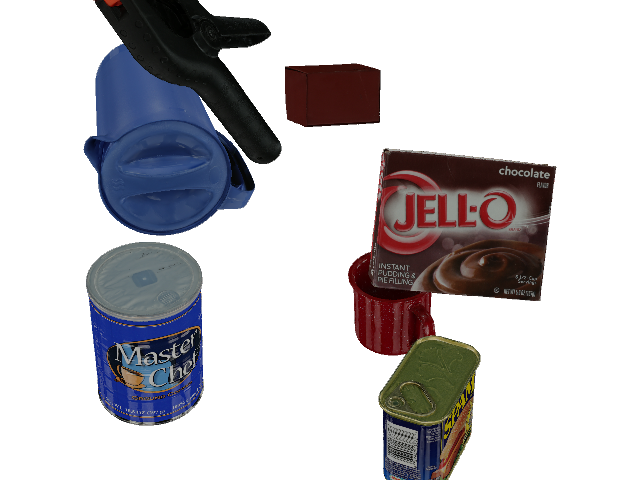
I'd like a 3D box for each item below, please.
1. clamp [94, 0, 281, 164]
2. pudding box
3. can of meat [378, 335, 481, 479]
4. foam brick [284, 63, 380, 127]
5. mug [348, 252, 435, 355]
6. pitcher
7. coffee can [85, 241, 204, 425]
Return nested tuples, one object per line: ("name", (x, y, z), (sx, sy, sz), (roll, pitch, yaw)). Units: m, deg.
("clamp", (-0.082, -0.121, 0.717), (0.039, 0.120, 0.171), (-30, -27, 28))
("pudding box", (0.092, -0.011, 0.702), (0.113, 0.090, 0.039), (5, 10, -2))
("can of meat", (0.087, 0.141, 0.853), (0.057, 0.084, 0.102), (14, 36, 23))
("foam brick", (0.011, -0.137, 1.001), (0.078, 0.051, 0.053), (-6, 18, -22))
("mug", (0.083, 0.073, 1.128), (0.093, 0.081, 0.117), (-23, 40, -26))
("pitcher", (-0.171, -0.119, 1.155), (0.145, 0.149, 0.243), (-22, 36, -1))
("coffee can", (-0.160, 0.087, 0.991), (0.103, 0.140, 0.103), (2, 39, -2))
